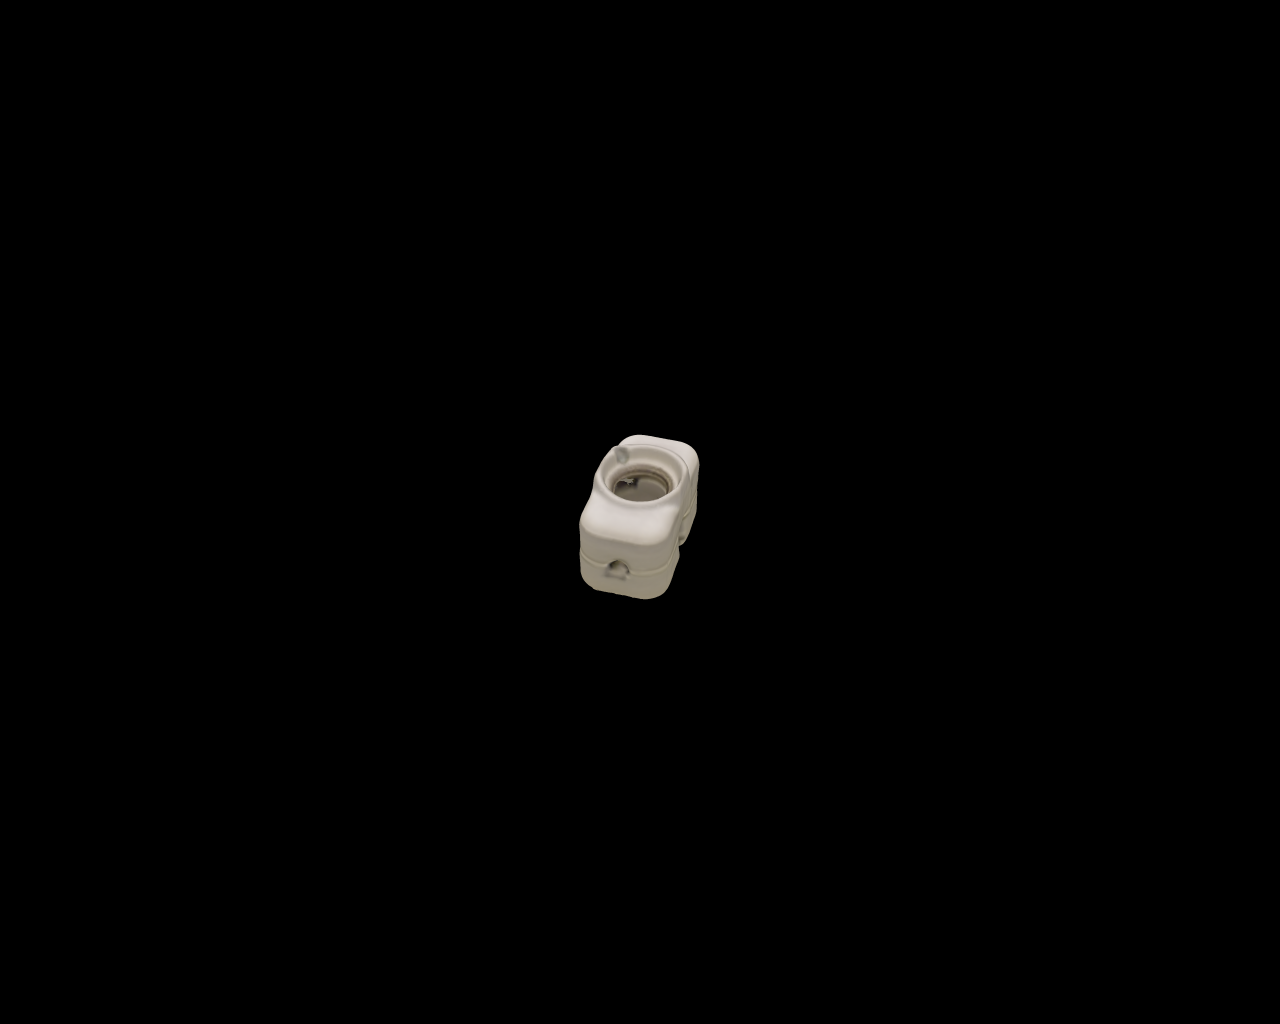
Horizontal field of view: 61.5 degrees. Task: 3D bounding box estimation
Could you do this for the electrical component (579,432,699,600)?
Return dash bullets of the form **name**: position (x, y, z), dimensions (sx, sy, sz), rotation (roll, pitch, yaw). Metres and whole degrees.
- **electrical component**: position (0.001, -0.003, 0.650), dimensions (0.054, 0.059, 0.095), rotation (11, 43, 12)
